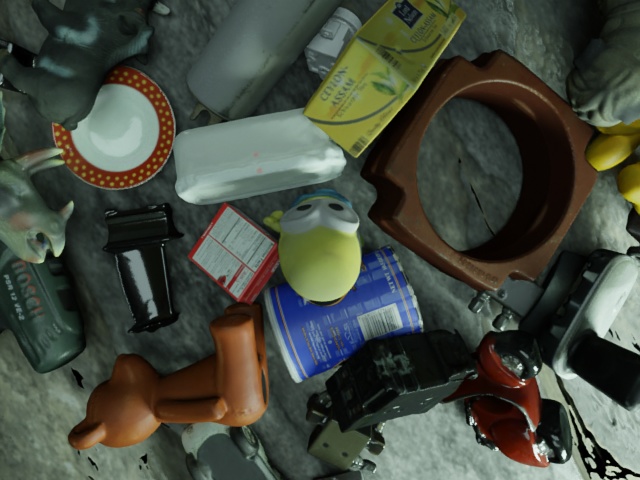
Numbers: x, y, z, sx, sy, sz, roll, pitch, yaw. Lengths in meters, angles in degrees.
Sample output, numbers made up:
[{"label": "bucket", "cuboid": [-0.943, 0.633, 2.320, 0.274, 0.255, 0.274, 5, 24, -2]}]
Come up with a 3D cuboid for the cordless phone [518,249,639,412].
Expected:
[{"label": "cordless phone", "cuboid": [0.289, 0.083, 0.534, 0.089, 0.184, 0.146, 30, 94, 0]}]

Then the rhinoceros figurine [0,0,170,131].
[{"label": "rhinoceros figurine", "cuboid": [-0.223, -0.199, 0.525, 0.112, 0.073, 0.190, 24, 76, 14]}]

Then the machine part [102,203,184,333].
[{"label": "machine part", "cuboid": [-0.187, 0.031, 0.583, 0.084, 0.039, 0.138, -6, 94, -7]}]

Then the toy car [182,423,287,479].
[{"label": "toy car", "cuboid": [-0.077, 0.278, 0.603, 0.073, 0.056, 0.201, -34, 97, -5]}]

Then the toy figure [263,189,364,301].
[{"label": "toy figure", "cuboid": [0.003, -0.002, 0.516, 0.082, 0.180, 0.089, -24, 98, 2]}]

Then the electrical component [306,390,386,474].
[{"label": "electrical component", "cuboid": [0.029, 0.214, 0.607, 0.102, 0.045, 0.078, 22, 117, -2]}]

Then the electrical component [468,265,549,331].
[{"label": "electrical component", "cuboid": [0.214, 0.054, 0.608, 0.063, 0.021, 0.094, 36, 93, -4]}]

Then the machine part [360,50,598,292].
[{"label": "machine part", "cuboid": [0.159, -0.067, 0.545, 0.201, 0.087, 0.201, 33, 86, -16]}]

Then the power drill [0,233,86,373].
[{"label": "power drill", "cuboid": [-0.367, 0.057, 0.563, 0.207, 0.086, 0.232, -32, 88, -6]}]

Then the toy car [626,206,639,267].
[{"label": "toy car", "cuboid": [0.425, 0.019, 0.598, 0.202, 0.053, 0.089, 26, 78, -4]}]

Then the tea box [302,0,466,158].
[{"label": "tea box", "cuboid": [0.063, -0.166, 0.500, 0.068, 0.170, 0.098, 38, 137, -6]}]

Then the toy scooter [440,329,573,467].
[{"label": "toy scooter", "cuboid": [0.188, 0.176, 0.588, 0.135, 0.075, 0.183, -15, 115, 31]}]

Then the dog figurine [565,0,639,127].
[{"label": "dog figurine", "cuboid": [0.288, -0.207, 0.495, 0.190, 0.121, 0.172, -28, 96, -35]}]

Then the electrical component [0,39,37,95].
[{"label": "electrical component", "cuboid": [-0.351, -0.187, 0.538, 0.119, 0.075, 0.047, 20, 95, -1]}]

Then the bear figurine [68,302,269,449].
[{"label": "bear figurine", "cuboid": [-0.154, 0.141, 0.558, 0.196, 0.120, 0.131, -5, 92, 3]}]

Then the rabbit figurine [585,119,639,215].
[{"label": "rabbit figurine", "cuboid": [0.364, -0.096, 0.554, 0.163, 0.121, 0.173, 6, 57, 22]}]

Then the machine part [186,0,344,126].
[{"label": "machine part", "cuboid": [-0.054, -0.198, 0.517, 0.079, 0.079, 0.243, 42, 117, -6]}]

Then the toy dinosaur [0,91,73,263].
[{"label": "toy dinosaur", "cuboid": [-0.423, -0.102, 0.509, 0.405, 0.131, 0.192, 28, 66, 17]}]

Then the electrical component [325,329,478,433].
[{"label": "electrical component", "cuboid": [0.075, 0.147, 0.547, 0.115, 0.134, 0.058, -2, 55, -27]}]
